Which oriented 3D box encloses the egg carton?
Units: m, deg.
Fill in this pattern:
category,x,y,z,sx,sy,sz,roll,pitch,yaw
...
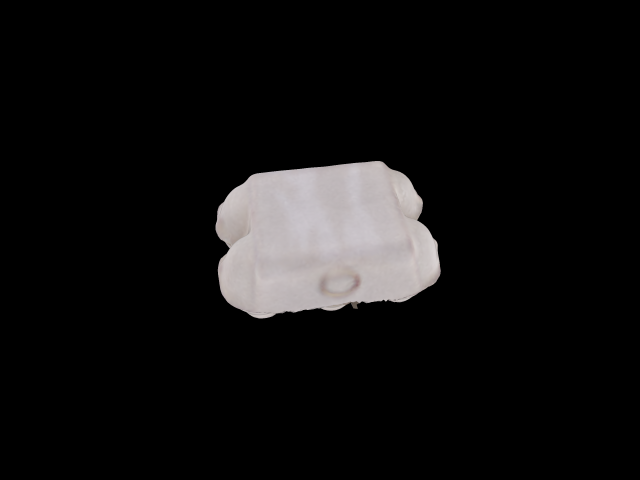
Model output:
category,x,y,z,sx,sy,sz,roll,pitch,yaw
egg carton,0.004,0.001,0.400,0.150,0.069,0.107,-7,50,-6
